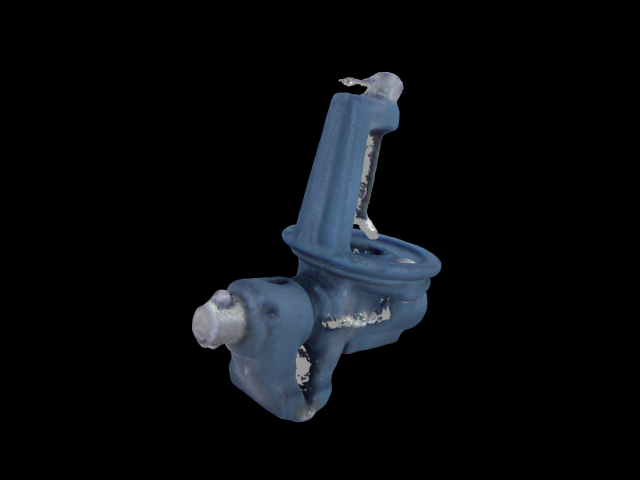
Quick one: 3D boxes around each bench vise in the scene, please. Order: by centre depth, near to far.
[{"bbox_3d":[0.014,0.004,0.395,0.121,0.220,0.208,11,26,25],"label":"bench vise"}]
